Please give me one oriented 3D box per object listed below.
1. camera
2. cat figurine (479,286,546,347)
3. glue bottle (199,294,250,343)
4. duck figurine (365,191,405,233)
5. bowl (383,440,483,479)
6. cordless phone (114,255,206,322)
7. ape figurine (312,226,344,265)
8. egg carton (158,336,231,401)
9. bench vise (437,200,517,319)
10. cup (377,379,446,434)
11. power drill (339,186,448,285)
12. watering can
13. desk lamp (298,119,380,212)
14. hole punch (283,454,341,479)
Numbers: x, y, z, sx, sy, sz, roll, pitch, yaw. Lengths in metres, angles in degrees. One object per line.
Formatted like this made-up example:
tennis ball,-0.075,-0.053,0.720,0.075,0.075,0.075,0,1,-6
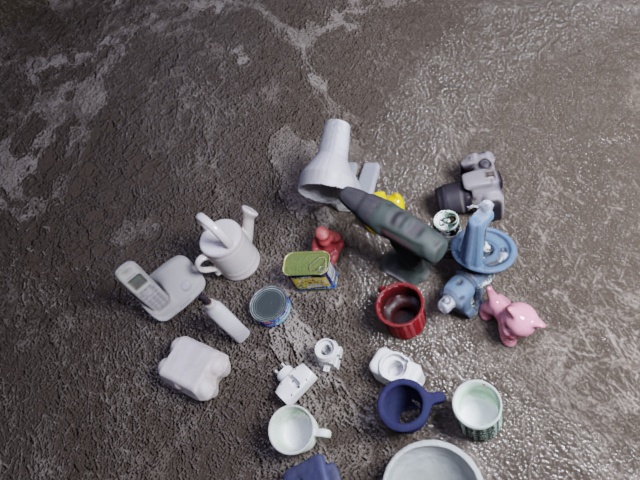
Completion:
camera,0.313,-0.113,1.216,0.136,0.101,0.143,-12,55,12
cat figurine,0.343,0.134,1.034,0.067,0.118,0.127,-34,54,-5
glue bottle,-0.206,0.152,1.176,0.077,0.173,0.037,31,73,33
duck figurine,0.137,-0.075,1.261,0.104,0.086,0.077,-40,54,-9
bowl,0.187,0.418,0.930,0.167,0.075,0.167,-9,56,14
cordless phone,-0.352,0.084,1.264,0.148,0.185,0.093,-43,55,-11
ape figurine,0.011,0.004,1.248,0.078,0.092,0.076,-27,54,1
egg carton,-0.261,0.266,1.186,0.149,0.070,0.107,16,65,27
bench vise,0.291,0.039,1.051,0.121,0.220,0.207,10,62,25
cup,0.165,0.297,1.004,0.117,0.095,0.091,-17,54,8
power drill,0.149,-0.001,1.133,0.228,0.209,0.076,27,70,31
watering can,-0.210,-0.004,1.266,0.100,0.194,0.173,15,64,27
desk lamp,0.043,-0.148,1.261,0.117,0.214,0.203,4,60,21
hole punch,-0.015,0.436,0.977,0.101,0.091,0.108,-22,54,4
